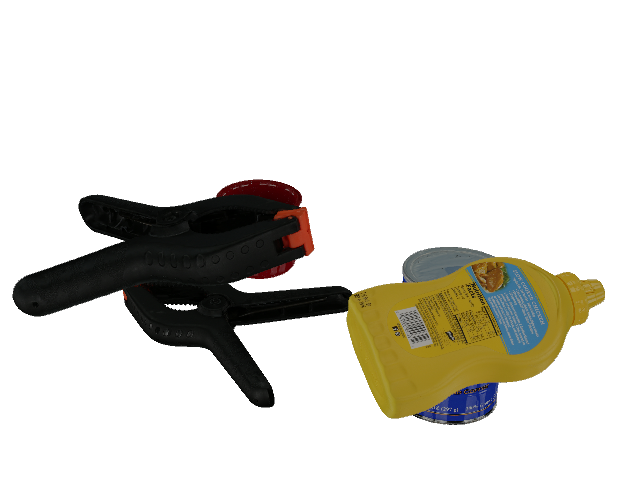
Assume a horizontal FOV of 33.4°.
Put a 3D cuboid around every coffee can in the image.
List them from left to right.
[{"bbox_3d":[0.126,0.090,1.028,0.103,0.140,0.103,2,25,-1],"label":"coffee can"}]

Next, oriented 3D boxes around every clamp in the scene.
[{"bbox_3d":[-0.093,0.006,0.626,0.172,0.039,0.120,-3,35,22],"label":"clamp"},{"bbox_3d":[-0.084,0.065,0.963,0.210,0.036,0.164,19,37,29],"label":"clamp"}]

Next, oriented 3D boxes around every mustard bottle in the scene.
[{"bbox_3d":[0.122,0.061,0.791,0.191,0.096,0.058,-15,-34,-12],"label":"mustard bottle"}]

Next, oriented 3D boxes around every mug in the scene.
[{"bbox_3d":[-0.079,-0.010,1.164,0.117,0.081,0.093,-5,29,-12],"label":"mug"}]
